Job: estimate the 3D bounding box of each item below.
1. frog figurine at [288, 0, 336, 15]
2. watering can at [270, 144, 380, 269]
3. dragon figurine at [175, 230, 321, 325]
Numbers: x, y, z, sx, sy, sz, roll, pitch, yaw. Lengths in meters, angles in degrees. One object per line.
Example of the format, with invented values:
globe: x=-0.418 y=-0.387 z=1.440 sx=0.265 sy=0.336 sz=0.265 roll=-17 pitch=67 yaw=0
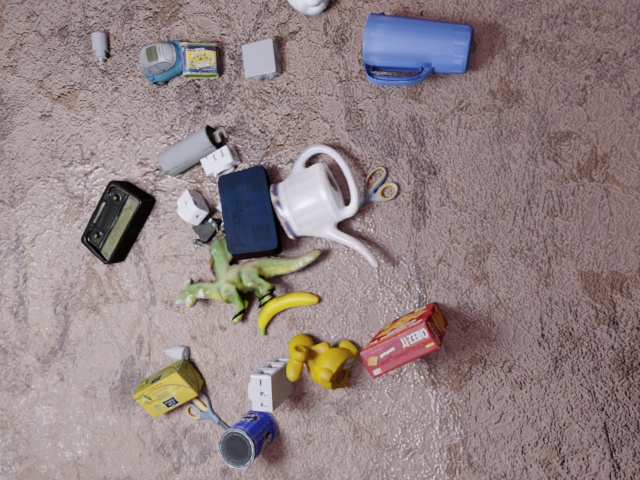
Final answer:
frog figurine: x=-0.040 y=-0.628 z=1.258 sx=0.121 sy=0.160 sz=0.138 roll=-31 pitch=82 yaw=19
watering can: x=0.004 y=-0.064 z=1.281 sx=0.223 sy=0.104 sz=0.350 roll=-23 pitch=79 yaw=19
dragon figurine: x=-0.211 y=0.071 z=1.371 sx=0.409 sy=0.121 sz=0.245 roll=-37 pitch=72 yaw=6
